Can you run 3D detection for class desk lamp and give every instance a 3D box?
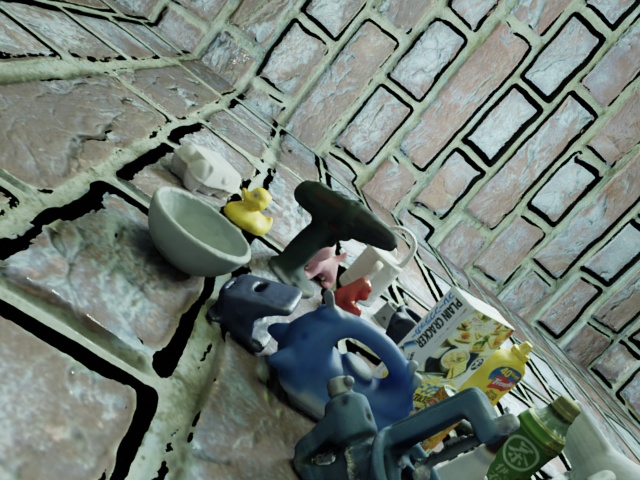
[{"bbox_3d":[0.363,0.363,0.868,0.202,0.213,0.118,47,15,29],"label":"desk lamp"}]

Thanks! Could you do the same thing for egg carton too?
[{"bbox_3d":[-0.232,-0.138,1.174,0.107,0.069,0.151,46,14,22],"label":"egg carton"}]

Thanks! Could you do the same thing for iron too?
[{"bbox_3d":[0.055,0.178,0.781,0.259,0.141,0.118,36,14,-18],"label":"iron"}]

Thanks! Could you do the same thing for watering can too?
[{"bbox_3d":[0.141,0.048,1.319,0.101,0.194,0.172,36,14,-17],"label":"watering can"}]

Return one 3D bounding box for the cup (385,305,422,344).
[{"bbox_3d":[0.157,0.188,1.128,0.118,0.095,0.091,26,19,-46],"label":"cup"}]

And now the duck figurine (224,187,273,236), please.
[{"bbox_3d":[-0.133,-0.065,1.173,0.105,0.086,0.077,33,15,-29],"label":"duck figurine"}]

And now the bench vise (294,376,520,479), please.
[{"bbox_3d":[0.078,0.208,0.581,0.207,0.219,0.122,45,14,22],"label":"bench vise"}]

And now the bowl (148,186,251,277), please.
[{"bbox_3d":[-0.187,0.001,0.836,0.168,0.074,0.167,38,14,-10],"label":"bowl"}]

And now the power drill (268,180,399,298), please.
[{"bbox_3d":[0.010,0.004,1.074,0.229,0.208,0.076,46,15,25],"label":"power drill"}]

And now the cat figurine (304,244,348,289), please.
[{"bbox_3d":[0.007,0.028,1.184,0.128,0.117,0.067,27,19,-44],"label":"cat figurine"}]

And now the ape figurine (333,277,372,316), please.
[{"bbox_3d":[0.066,0.114,1.127,0.076,0.092,0.078,40,13,1],"label":"ape figurine"}]

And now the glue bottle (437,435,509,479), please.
[{"bbox_3d":[0.156,0.280,0.659,0.078,0.173,0.037,30,17,-37],"label":"glue bottle"}]

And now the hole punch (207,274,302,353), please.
[{"bbox_3d":[-0.088,0.086,0.797,0.101,0.091,0.109,40,13,-2],"label":"hole punch"}]

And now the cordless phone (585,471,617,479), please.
[{"bbox_3d":[0.317,0.378,0.757,0.094,0.185,0.148,44,14,14],"label":"cordless phone"}]
